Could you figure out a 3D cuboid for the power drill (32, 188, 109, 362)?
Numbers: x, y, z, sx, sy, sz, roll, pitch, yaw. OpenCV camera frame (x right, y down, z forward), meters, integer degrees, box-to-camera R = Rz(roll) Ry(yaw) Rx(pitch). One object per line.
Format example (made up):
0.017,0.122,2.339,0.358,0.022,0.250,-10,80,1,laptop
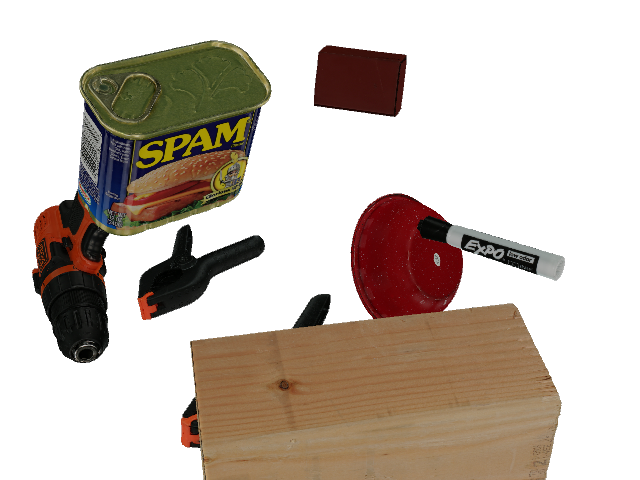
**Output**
-0.174,-0.018,0.860,0.057,0.188,0.184,19,26,-34,power drill

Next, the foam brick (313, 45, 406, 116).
0.036,-0.147,0.980,0.078,0.051,0.053,9,18,9,foam brick

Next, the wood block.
0.029,0.109,0.654,0.206,0.090,0.091,-6,38,-7,wood block

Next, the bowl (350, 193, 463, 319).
0.110,0.024,1.201,0.161,0.162,0.055,0,-6,-42,bowl

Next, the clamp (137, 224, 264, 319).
-0.142,0.034,1.220,0.120,0.039,0.171,-2,33,26,clamp

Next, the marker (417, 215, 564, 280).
0.130,0.004,0.828,0.121,0.020,0.020,19,10,30,marker

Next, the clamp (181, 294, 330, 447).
-0.018,0.128,0.899,0.209,0.036,0.165,-26,45,-35,clamp

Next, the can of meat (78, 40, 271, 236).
-0.085,-0.056,0.603,0.101,0.057,0.084,-19,-33,-30,can of meat
